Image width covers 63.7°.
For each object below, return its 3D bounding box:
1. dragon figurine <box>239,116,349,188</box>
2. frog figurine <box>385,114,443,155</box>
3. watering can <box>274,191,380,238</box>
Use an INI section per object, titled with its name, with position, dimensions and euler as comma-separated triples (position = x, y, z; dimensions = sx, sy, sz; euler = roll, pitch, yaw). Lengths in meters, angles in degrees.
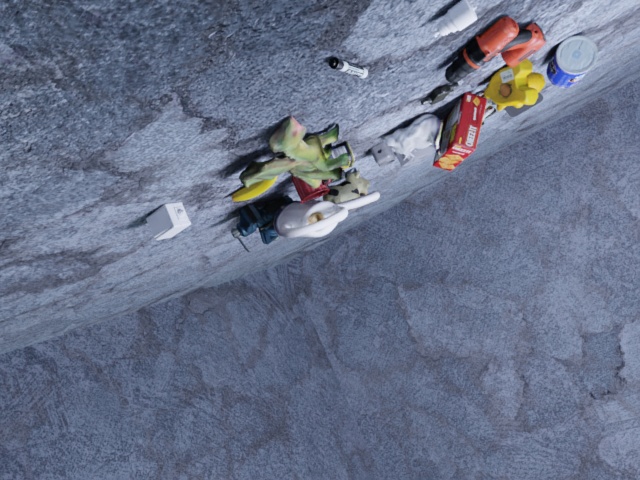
[dragon figurine]
position = -0.071, -0.173, 1.200
dimensions = 0.243, 0.123, 0.404
euler = -11, 166, -16
[frog figurine]
position = 0.272, -0.306, 1.491
dimensions = 0.160, 0.121, 0.138
euler = 11, -166, 17
[watering can]
position = 0.005, -0.079, 1.563
dimensions = 0.352, 0.103, 0.224
euler = -26, -161, -37
